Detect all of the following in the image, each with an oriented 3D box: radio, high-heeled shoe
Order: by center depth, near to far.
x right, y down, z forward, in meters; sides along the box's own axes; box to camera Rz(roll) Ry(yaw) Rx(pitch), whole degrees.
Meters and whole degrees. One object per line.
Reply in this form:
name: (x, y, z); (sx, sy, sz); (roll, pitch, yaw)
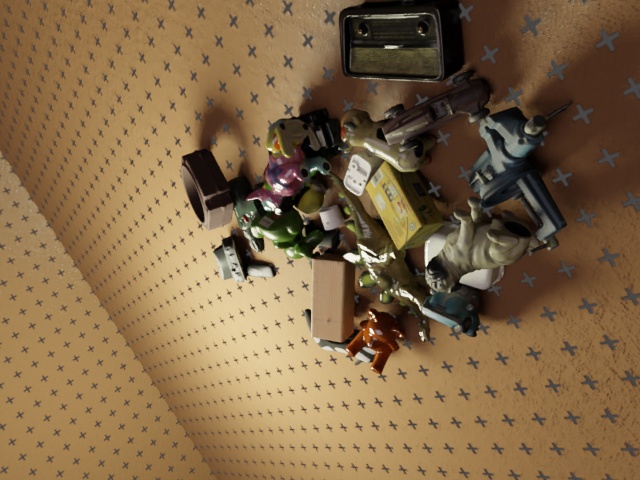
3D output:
radio: (0.144, -0.368, 0.990); (0.230, 0.073, 0.130); (16, 127, 37)
high-heeled shoe: (0.064, 0.256, 1.508); (0.249, 0.086, 0.145); (42, 136, 9)

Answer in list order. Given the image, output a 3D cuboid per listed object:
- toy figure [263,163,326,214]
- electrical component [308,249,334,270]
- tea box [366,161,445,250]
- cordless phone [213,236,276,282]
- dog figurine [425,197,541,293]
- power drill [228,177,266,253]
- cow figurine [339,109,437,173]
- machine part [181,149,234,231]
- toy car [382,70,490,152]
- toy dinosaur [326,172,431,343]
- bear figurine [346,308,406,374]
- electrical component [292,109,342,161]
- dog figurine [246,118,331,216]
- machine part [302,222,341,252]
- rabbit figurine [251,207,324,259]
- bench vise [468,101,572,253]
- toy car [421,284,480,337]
toy figure: (-0.065, -0.132, 1.356); (0.180, 0.082, 0.089); (28, 112, 25)
electrical component: (0.016, 0.071, 1.448); (0.102, 0.045, 0.078); (50, 142, 6)
tea box: (0.175, -0.076, 1.125); (0.098, 0.068, 0.170); (-53, 54, 50)
cordless phone: (-0.230, 0.064, 1.682); (0.184, 0.089, 0.146); (0, 117, 32)
dog figurine: (0.302, 0.039, 1.021); (0.173, 0.121, 0.190); (35, 128, 31)
power drill: (-0.176, -0.074, 1.505); (0.207, 0.086, 0.231); (-6, 109, 66)
cow figurine: (0.124, -0.201, 1.087); (0.195, 0.127, 0.085); (35, 134, 19)
machine part: (-0.331, -0.143, 1.561); (0.201, 0.087, 0.201); (62, 156, 16)
toy car: (0.209, -0.232, 0.982); (0.202, 0.053, 0.089); (-21, 96, 20)
toy dinosaur: (0.143, 0.030, 1.251); (0.199, 0.105, 0.471); (-17, 100, 53)
bear figurine: (0.142, 0.251, 1.344); (0.120, 0.132, 0.195); (33, 170, 10)
electrical component: (-0.013, -0.239, 1.253); (0.134, 0.058, 0.114); (2, 120, 45)
dog figurine: (-0.095, -0.161, 1.246); (0.219, 0.108, 0.191); (-25, 93, 46)
machine part: (-0.003, -0.004, 1.424); (0.139, 0.039, 0.084); (7, 113, 45)
rabbit figurine: (-0.067, -0.014, 1.386); (0.159, 0.121, 0.170); (16, 153, 32)
bench vise: (0.351, -0.100, 0.919); (0.240, 0.129, 0.223); (64, 151, 16)
toy car: (0.301, 0.143, 1.162); (0.109, 0.161, 0.103); (25, 89, 41)
